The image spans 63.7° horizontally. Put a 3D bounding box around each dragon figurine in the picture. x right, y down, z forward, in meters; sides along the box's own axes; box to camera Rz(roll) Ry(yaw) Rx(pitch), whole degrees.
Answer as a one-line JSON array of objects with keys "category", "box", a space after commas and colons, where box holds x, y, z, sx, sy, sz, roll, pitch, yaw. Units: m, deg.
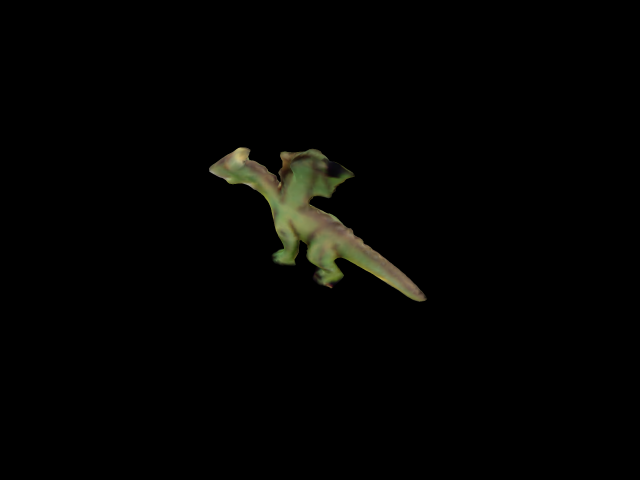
[{"category": "dragon figurine", "box": [0.003, -0.043, 0.850, 0.412, 0.125, 0.237, 22, -33, 15]}]
